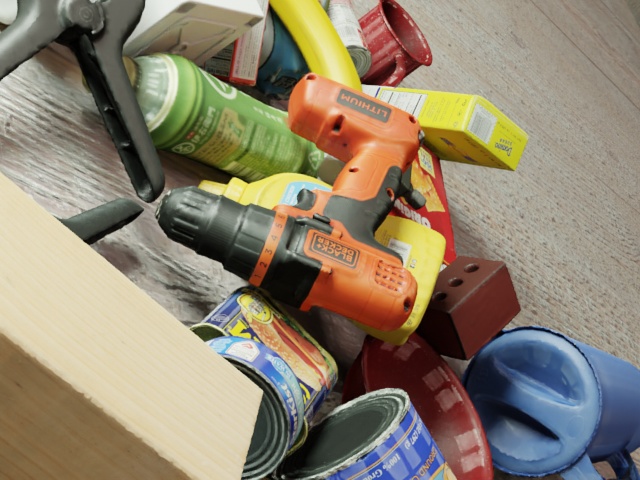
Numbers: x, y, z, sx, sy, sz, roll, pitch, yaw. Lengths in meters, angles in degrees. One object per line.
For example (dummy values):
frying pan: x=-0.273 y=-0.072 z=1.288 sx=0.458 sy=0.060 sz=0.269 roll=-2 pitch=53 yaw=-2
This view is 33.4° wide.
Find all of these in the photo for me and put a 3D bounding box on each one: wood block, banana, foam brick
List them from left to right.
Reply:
wood block: x=-0.138 y=0.062 z=0.529 sx=0.206 sy=0.090 sz=0.090 roll=42 pitch=30 yaw=-18
banana: x=-0.009 y=-0.169 z=0.898 sx=0.198 sy=0.037 sz=0.069 roll=64 pitch=25 yaw=6
foam brick: x=0.121 y=0.056 z=0.893 sx=0.078 sy=0.053 sz=0.051 roll=-38 pitch=118 yaw=-31

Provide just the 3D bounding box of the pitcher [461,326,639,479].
pitcher: x=0.248 y=0.168 z=1.031 sx=0.242 sy=0.145 sz=0.149 roll=16 pitch=80 yaw=-56

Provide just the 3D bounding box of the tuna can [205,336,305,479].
tuna can: x=-0.053 y=0.102 z=0.646 sx=0.086 sy=0.086 sz=0.033 roll=55 pitch=25 yaw=-4

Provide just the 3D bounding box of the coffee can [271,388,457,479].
coffee can: x=0.047 y=0.183 z=0.690 sx=0.140 sy=0.103 sz=0.102 roll=59 pitch=26 yaw=-9

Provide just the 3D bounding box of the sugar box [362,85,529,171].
sugar box: x=0.112 y=-0.115 z=1.079 sx=0.093 sy=0.177 sz=0.048 roll=31 pitch=77 yaw=-39

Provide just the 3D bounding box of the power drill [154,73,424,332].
power drill: x=-0.008 y=-0.036 z=0.762 sx=0.184 sy=0.057 sz=0.187 roll=24 pitch=49 yaw=-6

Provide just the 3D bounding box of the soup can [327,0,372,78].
soup can: x=0.008 y=-0.218 z=1.113 sx=0.068 sy=0.069 sz=0.102 roll=18 pitch=47 yaw=-51

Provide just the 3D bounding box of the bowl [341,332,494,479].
bowl: x=0.066 y=0.147 z=0.827 sx=0.162 sy=0.055 sz=0.162 roll=39 pitch=32 yaw=-31

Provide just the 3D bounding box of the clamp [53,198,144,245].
clamp: x=-0.150 y=0.022 z=0.622 sx=0.171 sy=0.039 sz=0.120 roll=2 pitch=50 yaw=-52

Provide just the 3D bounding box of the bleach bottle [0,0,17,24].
bleach bottle: x=-0.198 y=-0.247 z=0.810 sx=0.102 sy=0.068 sz=0.250 roll=52 pitch=25 yaw=-17

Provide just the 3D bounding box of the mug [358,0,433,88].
mug: x=0.066 y=-0.200 z=1.171 sx=0.093 sy=0.082 sz=0.117 roll=34 pitch=33 yaw=-37

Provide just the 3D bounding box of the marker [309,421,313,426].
marker: x=-0.019 y=0.111 z=0.765 sx=0.020 sy=0.020 sz=0.121 roll=25 pitch=40 yaw=-46

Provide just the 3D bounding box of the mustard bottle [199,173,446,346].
mustard bottle: x=-0.005 y=0.001 z=0.811 sx=0.191 sy=0.058 sz=0.096 roll=24 pitch=58 yaw=-2

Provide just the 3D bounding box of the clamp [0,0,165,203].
clamp: x=-0.152 y=-0.132 z=0.692 sx=0.164 sy=0.036 sz=0.210 roll=27 pitch=66 yaw=-36

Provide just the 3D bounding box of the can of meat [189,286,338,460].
can of meat: x=-0.042 y=0.086 z=0.704 sx=0.102 sy=0.058 sz=0.083 roll=46 pitch=25 yaw=-1

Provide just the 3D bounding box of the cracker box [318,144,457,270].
cracker box: x=0.053 y=-0.028 z=0.977 sx=0.164 sy=0.072 sz=0.213 roll=35 pitch=35 yaw=-35

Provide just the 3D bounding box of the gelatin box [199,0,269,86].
gelatin box: x=-0.077 y=-0.175 z=0.876 sx=0.030 sy=0.073 sz=0.089 roll=1 pitch=102 yaw=-41

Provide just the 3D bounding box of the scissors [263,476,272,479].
scissors: x=-0.073 y=0.166 z=0.623 sx=0.201 sy=0.016 sz=0.096 roll=32 pitch=35 yaw=-40
